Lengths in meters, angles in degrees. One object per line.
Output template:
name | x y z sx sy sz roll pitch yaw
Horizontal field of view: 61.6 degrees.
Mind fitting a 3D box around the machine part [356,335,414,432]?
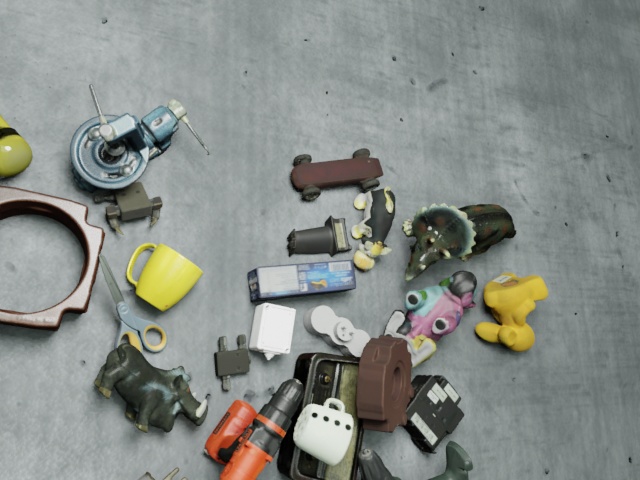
machine part | 0.121 0.259 0.977 0.179 0.056 0.179 -1 91 -62

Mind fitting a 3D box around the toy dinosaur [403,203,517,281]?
toy dinosaur | 0.326 -0.024 1.142 0.405 0.192 0.131 -13 85 -26

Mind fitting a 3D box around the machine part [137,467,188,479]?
machine part | -0.304 0.432 0.795 0.243 0.079 0.079 -37 94 -27

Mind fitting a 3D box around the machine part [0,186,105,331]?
machine part | -0.448 0.031 0.822 0.201 0.087 0.201 14 72 -24

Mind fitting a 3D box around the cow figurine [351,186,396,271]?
cow figurine | 0.116 -0.023 1.096 0.068 0.098 0.167 15 71 -28

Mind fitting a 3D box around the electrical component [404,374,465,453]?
electrical component | 0.221 0.338 1.078 0.134 0.058 0.115 -41 99 -27

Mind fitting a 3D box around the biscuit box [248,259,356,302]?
biscuit box | -0.032 0.076 1.020 0.203 0.063 0.059 -3 78 -26

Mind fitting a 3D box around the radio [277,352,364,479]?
radio | 0.010 0.320 0.972 0.131 0.073 0.229 18 70 -20

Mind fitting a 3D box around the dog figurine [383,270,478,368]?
dog figurine | 0.242 0.151 1.109 0.109 0.191 0.219 41 30 22

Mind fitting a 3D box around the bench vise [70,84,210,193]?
bench vise | -0.305 -0.161 0.863 0.224 0.241 0.128 -28 95 -12

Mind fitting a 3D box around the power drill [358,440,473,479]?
power drill | 0.178 0.445 0.977 0.207 0.086 0.231 -18 106 -24

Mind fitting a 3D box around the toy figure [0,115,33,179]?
toy figure | -0.529 -0.175 0.833 0.082 0.089 0.180 -38 98 -21

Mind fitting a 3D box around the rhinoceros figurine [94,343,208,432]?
rhinoceros figurine | -0.265 0.241 0.858 0.190 0.073 0.112 44 66 -20

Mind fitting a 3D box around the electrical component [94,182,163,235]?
electrical component | -0.326 -0.056 0.927 0.102 0.045 0.078 -21 59 -31

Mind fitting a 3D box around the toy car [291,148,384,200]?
toy car | 0.035 -0.136 1.110 0.202 0.053 0.089 -10 71 -24

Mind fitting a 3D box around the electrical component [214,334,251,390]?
electrical component | -0.153 0.216 0.951 0.063 0.021 0.094 0 77 -26

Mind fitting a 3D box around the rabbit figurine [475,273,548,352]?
rabbit figurine | 0.429 0.175 1.188 0.162 0.122 0.173 -29 110 -35

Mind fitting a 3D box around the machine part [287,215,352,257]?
machine part | -0.002 -0.003 1.070 0.139 0.039 0.084 -10 90 -29
